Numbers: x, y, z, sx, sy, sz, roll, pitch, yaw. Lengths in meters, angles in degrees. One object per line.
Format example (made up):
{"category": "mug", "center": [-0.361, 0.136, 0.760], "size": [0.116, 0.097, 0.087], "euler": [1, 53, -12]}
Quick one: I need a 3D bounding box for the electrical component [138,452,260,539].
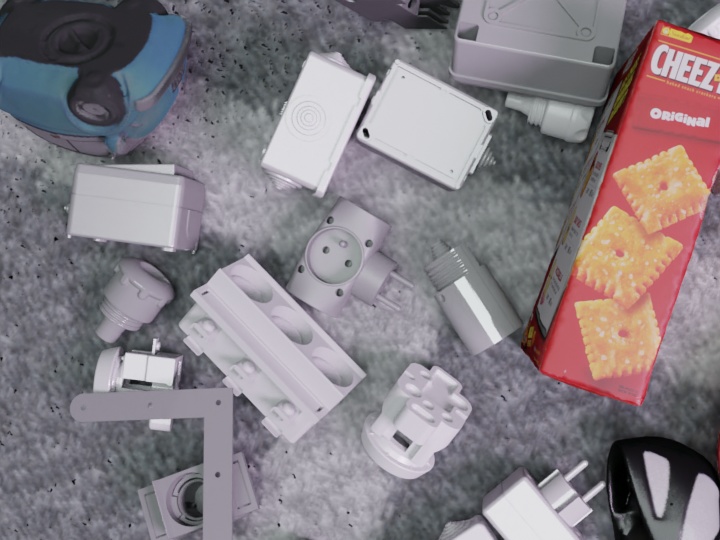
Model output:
{"category": "electrical component", "center": [-0.111, 0.164, 0.767], "size": [0.081, 0.064, 0.042], "euler": [-20, 74, 6]}

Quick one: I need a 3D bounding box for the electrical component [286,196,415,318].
{"category": "electrical component", "center": [0.000, 0.000, 0.766], "size": [0.079, 0.044, 0.077], "euler": [31, 93, 6]}

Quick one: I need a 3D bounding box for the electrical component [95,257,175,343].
{"category": "electrical component", "center": [-0.169, 0.025, 0.787], "size": [0.048, 0.048, 0.062], "euler": [39, 100, 6]}

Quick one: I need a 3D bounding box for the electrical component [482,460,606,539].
{"category": "electrical component", "center": [0.135, 0.164, 0.746], "size": [0.077, 0.047, 0.065], "euler": [-41, 85, 4]}

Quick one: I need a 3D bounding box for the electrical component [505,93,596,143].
{"category": "electrical component", "center": [0.133, -0.112, 0.757], "size": [0.061, 0.035, 0.035], "euler": [17, 91, 10]}

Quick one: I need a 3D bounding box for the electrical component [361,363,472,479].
{"category": "electrical component", "center": [0.037, 0.107, 0.748], "size": [0.058, 0.078, 0.057], "euler": [37, 114, 6]}

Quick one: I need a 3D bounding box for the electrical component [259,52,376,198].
{"category": "electrical component", "center": [-0.032, -0.100, 0.745], "size": [0.048, 0.100, 0.099], "euler": [24, 92, -5]}

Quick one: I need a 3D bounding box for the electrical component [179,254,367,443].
{"category": "electrical component", "center": [-0.065, 0.057, 0.762], "size": [0.121, 0.079, 0.063], "euler": [45, 116, 5]}

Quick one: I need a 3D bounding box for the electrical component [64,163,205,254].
{"category": "electrical component", "center": [-0.167, -0.048, 0.778], "size": [0.096, 0.062, 0.061], "euler": [8, 90, 7]}

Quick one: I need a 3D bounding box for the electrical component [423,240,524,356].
{"category": "electrical component", "center": [0.075, 0.015, 0.757], "size": [0.043, 0.043, 0.081], "euler": [-33, 86, 5]}

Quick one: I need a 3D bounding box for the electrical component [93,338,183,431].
{"category": "electrical component", "center": [-0.162, 0.082, 0.785], "size": [0.055, 0.048, 0.066], "euler": [7, 90, -1]}

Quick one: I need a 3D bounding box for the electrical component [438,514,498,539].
{"category": "electrical component", "center": [0.073, 0.231, 0.752], "size": [0.100, 0.048, 0.099], "euler": [-34, 86, 5]}

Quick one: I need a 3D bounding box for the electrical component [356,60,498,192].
{"category": "electrical component", "center": [0.051, -0.097, 0.756], "size": [0.096, 0.061, 0.061], "euler": [27, 92, -1]}

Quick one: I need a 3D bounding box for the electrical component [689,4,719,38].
{"category": "electrical component", "center": [0.255, -0.150, 0.739], "size": [0.048, 0.048, 0.062], "euler": [-39, 92, 5]}

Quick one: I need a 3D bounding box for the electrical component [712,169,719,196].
{"category": "electrical component", "center": [0.286, -0.067, 0.731], "size": [0.083, 0.047, 0.075], "euler": [-22, 87, 6]}

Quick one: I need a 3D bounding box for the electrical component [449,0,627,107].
{"category": "electrical component", "center": [0.124, -0.176, 0.731], "size": [0.109, 0.056, 0.108], "euler": [12, 70, 7]}
